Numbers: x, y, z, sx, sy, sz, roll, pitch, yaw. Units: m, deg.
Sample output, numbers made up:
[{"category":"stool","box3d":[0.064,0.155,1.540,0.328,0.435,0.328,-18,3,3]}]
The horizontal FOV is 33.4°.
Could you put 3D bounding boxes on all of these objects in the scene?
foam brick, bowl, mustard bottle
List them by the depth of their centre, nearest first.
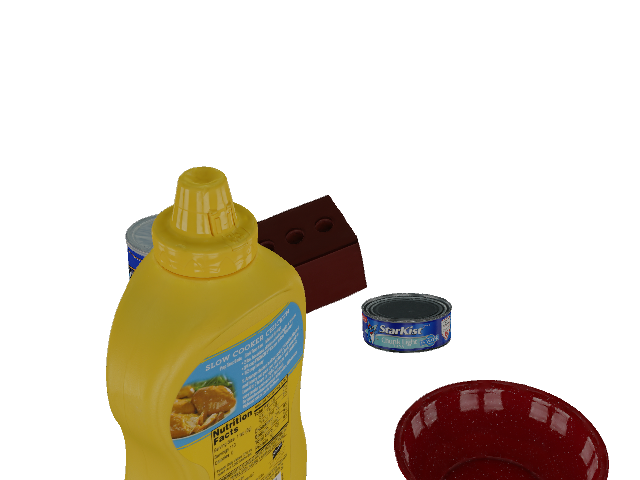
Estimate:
[{"category":"mustard bottle","box3d":[-0.046,0.057,0.449,0.058,0.192,0.096,26,40,33]},{"category":"foam brick","box3d":[-0.014,0.014,0.741,0.078,0.051,0.053,-22,46,-10]},{"category":"bowl","box3d":[0.136,0.178,0.824,0.162,0.055,0.162,0,32,0]}]

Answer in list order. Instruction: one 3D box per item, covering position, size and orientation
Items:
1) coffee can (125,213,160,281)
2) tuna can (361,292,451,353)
[{"category":"coffee can","box3d":[-0.161,0.053,1.185,0.103,0.140,0.103,1,27,-1]},{"category":"tuna can","box3d":[0.082,0.078,1.017,0.086,0.034,0.086,-2,14,0]}]
